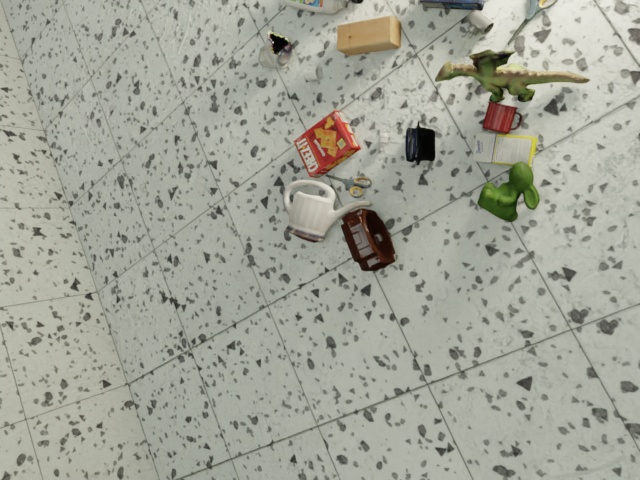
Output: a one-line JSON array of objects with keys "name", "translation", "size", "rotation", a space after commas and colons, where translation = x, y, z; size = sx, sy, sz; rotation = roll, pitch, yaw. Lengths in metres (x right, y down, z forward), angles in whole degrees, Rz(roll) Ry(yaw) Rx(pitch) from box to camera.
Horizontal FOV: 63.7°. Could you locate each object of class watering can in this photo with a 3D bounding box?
[{"name": "watering can", "translation": [0.006, -0.095, 1.896], "size": [0.349, 0.104, 0.223], "rotation": [18, 98, 22]}]

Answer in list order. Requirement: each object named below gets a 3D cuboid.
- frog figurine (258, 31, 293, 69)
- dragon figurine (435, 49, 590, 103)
[{"name": "frog figurine", "translation": [-0.176, -0.723, 2.015], "size": [0.138, 0.124, 0.157], "rotation": [57, 154, 8]}, {"name": "dragon figurine", "translation": [0.536, -0.484, 1.480], "size": [0.410, 0.242, 0.122], "rotation": [5, 91, 34]}]
